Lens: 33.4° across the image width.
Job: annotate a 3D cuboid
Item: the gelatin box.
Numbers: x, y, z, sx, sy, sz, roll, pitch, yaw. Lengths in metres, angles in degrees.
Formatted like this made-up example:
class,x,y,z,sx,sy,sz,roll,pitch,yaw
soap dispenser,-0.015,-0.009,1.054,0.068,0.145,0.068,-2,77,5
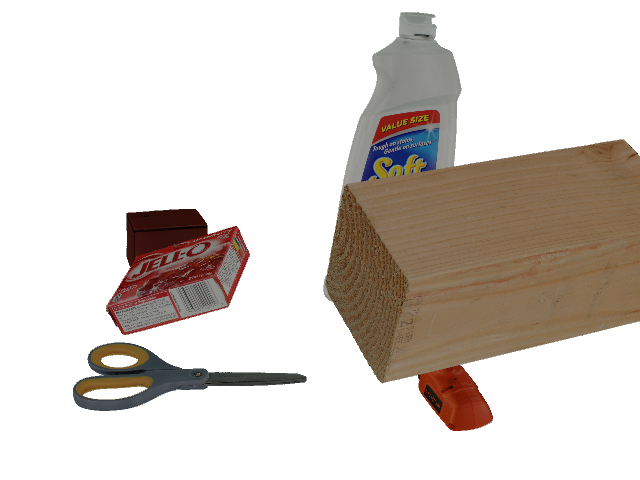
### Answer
class,x,y,z,sx,sy,sz,roll,pitch,yaw
gelatin box,-0.102,0.028,0.771,0.089,0.030,0.073,-16,25,18

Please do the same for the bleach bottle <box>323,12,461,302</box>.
class,x,y,z,sx,sy,sz,roll,pitch,yaw
bleach bottle,0.063,-0.068,0.915,0.102,0.251,0.068,7,17,7

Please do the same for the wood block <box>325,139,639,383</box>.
class,x,y,z,sx,sy,sz,roll,pitch,yaw
wood block,0.118,0.009,0.673,0.205,0.090,0.091,-10,45,-22

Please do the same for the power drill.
class,x,y,z,sx,sy,sz,roll,pitch,yaw
power drill,0.149,0.104,1.135,0.057,0.188,0.184,-8,24,-13

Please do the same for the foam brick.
class,x,y,z,sx,sy,sz,roll,pitch,yaw
foam brick,-0.162,0.000,1.120,0.078,0.051,0.053,-4,23,-17

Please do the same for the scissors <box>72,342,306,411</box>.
class,x,y,z,sx,sy,sz,roll,pitch,yaw
scissors,-0.122,0.114,0.959,0.201,0.016,0.096,-7,31,-18
